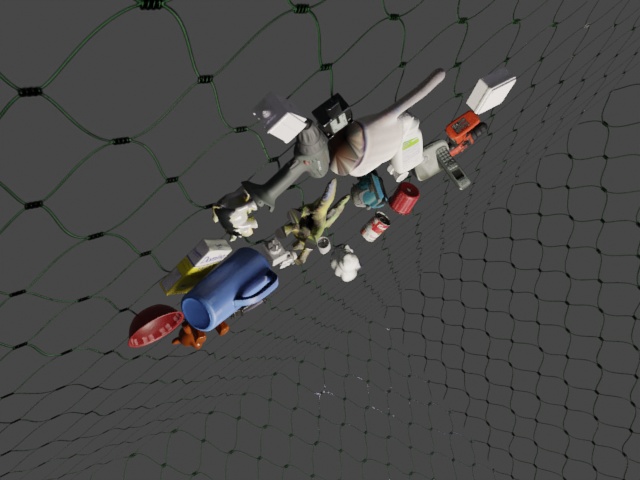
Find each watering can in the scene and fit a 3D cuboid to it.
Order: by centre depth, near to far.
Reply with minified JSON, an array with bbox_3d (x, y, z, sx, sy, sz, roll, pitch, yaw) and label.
[{"bbox_3d":[0.140,-0.262,1.213,0.226,0.105,0.340,-21,157,-37],"label":"watering can"}]

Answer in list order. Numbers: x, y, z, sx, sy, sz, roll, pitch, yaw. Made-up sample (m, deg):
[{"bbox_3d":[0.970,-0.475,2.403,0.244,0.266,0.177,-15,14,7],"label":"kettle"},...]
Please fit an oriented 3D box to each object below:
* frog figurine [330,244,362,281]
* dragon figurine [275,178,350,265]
[{"bbox_3d":[0.092,0.092,1.953,0.122,0.137,0.161,-11,-173,13],"label":"frog figurine"},{"bbox_3d":[0.005,-0.075,1.498,0.247,0.122,0.402,-42,174,-48],"label":"dragon figurine"}]
